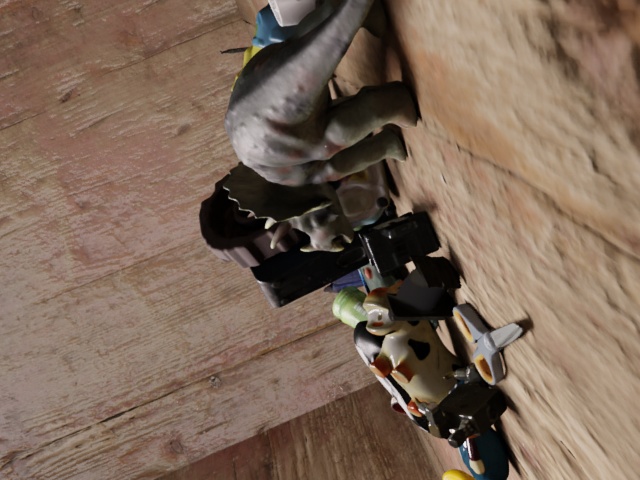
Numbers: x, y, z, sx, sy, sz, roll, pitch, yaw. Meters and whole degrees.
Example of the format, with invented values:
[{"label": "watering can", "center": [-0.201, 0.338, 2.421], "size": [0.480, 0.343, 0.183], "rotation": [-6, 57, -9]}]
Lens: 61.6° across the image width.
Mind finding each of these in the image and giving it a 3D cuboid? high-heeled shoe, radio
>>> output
[{"label": "high-heeled shoe", "center": [0.149, 0.237, 0.906], "size": [0.248, 0.086, 0.145], "rotation": [51, 171, -13]}, {"label": "radio", "center": [-0.002, -0.002, 0.807], "size": [0.131, 0.230, 0.073], "rotation": [60, 176, 44]}]

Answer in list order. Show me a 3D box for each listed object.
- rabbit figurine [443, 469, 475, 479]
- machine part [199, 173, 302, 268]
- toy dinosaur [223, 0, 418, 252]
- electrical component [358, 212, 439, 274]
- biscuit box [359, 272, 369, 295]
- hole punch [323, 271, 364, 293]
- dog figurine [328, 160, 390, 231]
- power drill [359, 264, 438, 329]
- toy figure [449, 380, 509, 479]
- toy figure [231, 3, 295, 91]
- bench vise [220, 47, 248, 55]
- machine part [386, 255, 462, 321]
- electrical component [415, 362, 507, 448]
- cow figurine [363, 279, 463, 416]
[{"label": "rabbit figurine", "center": [0.264, 0.430, 0.836], "size": [0.162, 0.122, 0.173], "rotation": [-101, 5, -49]}, {"label": "machine part", "center": [-0.092, -0.041, 0.785], "size": [0.056, 0.179, 0.179], "rotation": [58, -175, -45]}, {"label": "toy dinosaur", "center": [-0.021, -0.105, 0.501], "size": [0.131, 0.192, 0.404], "rotation": [63, 179, 19]}, {"label": "electrical component", "center": [0.088, 0.001, 0.588], "size": [0.119, 0.075, 0.047], "rotation": [-148, 36, -83]}, {"label": "biscuit box", "center": [0.123, 0.093, 1.077], "size": [0.059, 0.063, 0.202], "rotation": [-114, 2, -52]}, {"label": "hole punch", "center": [0.065, 0.039, 1.140], "size": [0.116, 0.142, 0.092], "rotation": [-97, -8, -50]}, {"label": "dog figurine", "center": [0.019, -0.115, 0.766], "size": [0.219, 0.108, 0.191], "rotation": [-96, -19, -79]}, {"label": "power drill", "center": [0.103, 0.063, 0.862], "size": [0.231, 0.086, 0.207], "rotation": [64, 176, -23]}, {"label": "toy figure", "center": [0.196, 0.242, 0.680], "size": [0.064, 0.058, 0.154], "rotation": [-83, -30, -72]}, {"label": "toy figure", "center": [-0.055, -0.250, 0.734], "size": [0.089, 0.082, 0.180], "rotation": [-14, -59, -56]}, {"label": "bench vise", "center": [-0.067, -0.249, 0.996], "size": [0.224, 0.129, 0.240], "rotation": [46, 153, 18]}, {"label": "machine part", "center": [0.118, 0.060, 0.598], "size": [0.138, 0.084, 0.039], "rotation": [87, -174, -62]}, {"label": "electrical component", "center": [0.157, 0.182, 0.600], "size": [0.045, 0.102, 0.078], "rotation": [63, 154, -5]}, {"label": "cow figurine", "center": [0.127, 0.137, 0.715], "size": [0.086, 0.127, 0.194], "rotation": [-9, 127, 52]}]
